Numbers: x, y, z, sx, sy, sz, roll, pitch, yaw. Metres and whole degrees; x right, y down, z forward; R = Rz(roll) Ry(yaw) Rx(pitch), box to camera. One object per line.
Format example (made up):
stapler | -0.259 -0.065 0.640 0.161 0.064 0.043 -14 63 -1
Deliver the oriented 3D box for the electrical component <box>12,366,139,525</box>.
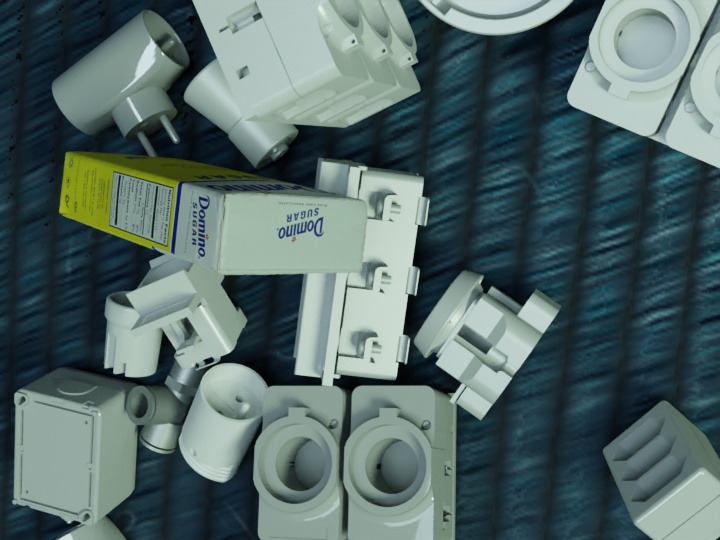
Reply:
electrical component | -0.183 0.118 0.703 0.062 0.061 0.096 11 106 16

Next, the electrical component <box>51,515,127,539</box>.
electrical component | -0.188 0.214 0.720 0.079 0.044 0.077 -28 87 19

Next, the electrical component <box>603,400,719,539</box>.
electrical component | 0.182 0.123 0.586 0.077 0.065 0.047 39 108 -20

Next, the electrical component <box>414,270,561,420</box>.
electrical component | 0.068 0.037 0.613 0.057 0.058 0.078 35 105 8

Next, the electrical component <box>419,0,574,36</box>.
electrical component | 0.074 -0.182 0.582 0.108 0.060 0.108 2 103 7

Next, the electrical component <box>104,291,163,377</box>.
electrical component | -0.145 0.041 0.691 0.040 0.040 0.046 14 105 16

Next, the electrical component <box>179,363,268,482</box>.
electrical component | -0.088 0.100 0.671 0.043 0.043 0.081 37 134 11

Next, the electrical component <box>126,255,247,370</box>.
electrical component | -0.103 0.023 0.661 0.042 0.081 0.063 -20 112 19

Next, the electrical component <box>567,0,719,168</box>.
electrical component | 0.194 -0.152 0.551 0.105 0.060 0.186 26 103 13

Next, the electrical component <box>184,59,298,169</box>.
electrical component | -0.069 -0.094 0.652 0.044 0.044 0.065 -43 87 17

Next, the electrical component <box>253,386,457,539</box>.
electrical component | -0.003 0.162 0.620 0.105 0.060 0.186 -2 78 18

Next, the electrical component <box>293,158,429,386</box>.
electrical component | 0.000 0.000 0.626 0.063 0.078 0.121 7 98 -5

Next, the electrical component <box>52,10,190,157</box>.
electrical component | -0.140 -0.107 0.671 0.077 0.043 0.079 -32 86 18

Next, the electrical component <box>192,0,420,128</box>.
electrical component | -0.023 -0.130 0.575 0.062 0.150 0.089 -24 88 19
